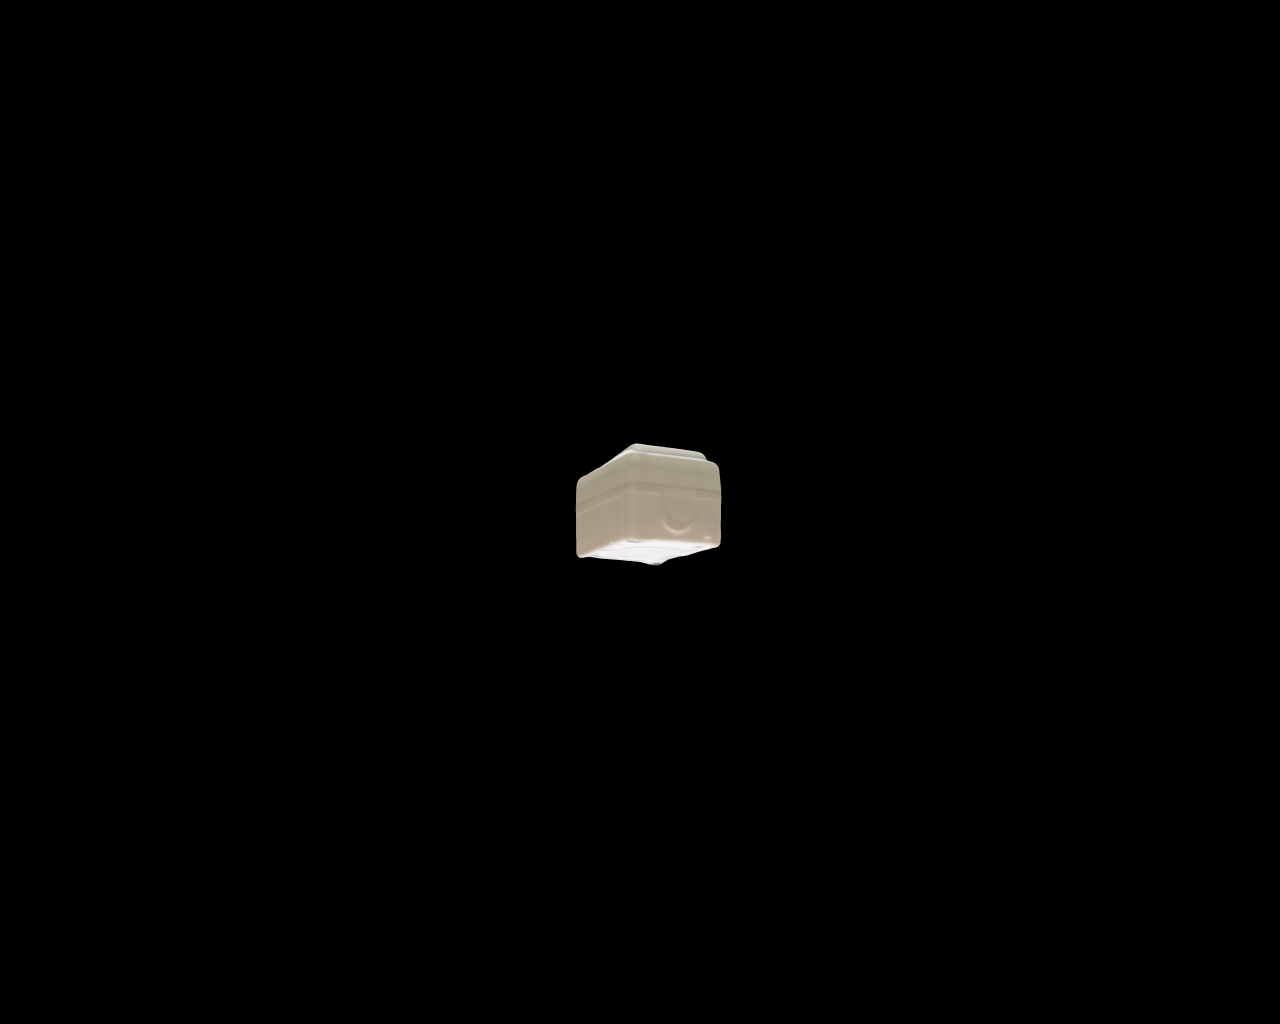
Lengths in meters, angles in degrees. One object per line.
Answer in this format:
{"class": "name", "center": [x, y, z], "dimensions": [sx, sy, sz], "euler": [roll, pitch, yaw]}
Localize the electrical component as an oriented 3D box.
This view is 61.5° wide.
{"class": "electrical component", "center": [0.001, -0.003, 0.650], "dimensions": [0.062, 0.061, 0.096], "euler": [6, -13, -27]}
